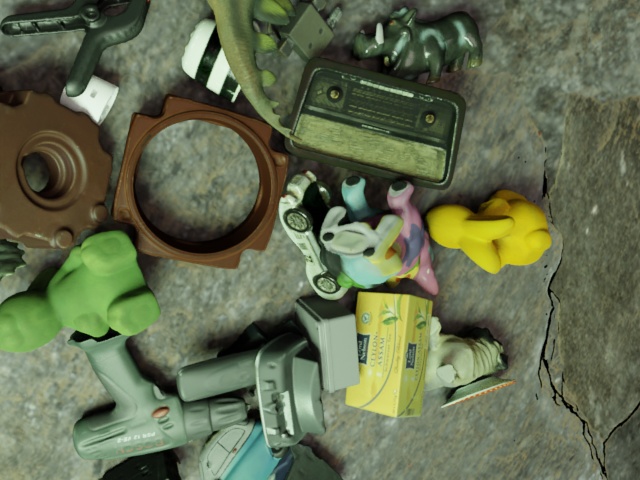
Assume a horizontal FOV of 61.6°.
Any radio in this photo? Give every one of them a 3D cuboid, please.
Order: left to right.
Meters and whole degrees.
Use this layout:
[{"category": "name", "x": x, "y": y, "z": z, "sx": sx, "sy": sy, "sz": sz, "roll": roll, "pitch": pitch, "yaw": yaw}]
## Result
[{"category": "radio", "x": 0.074, "y": -0.155, "z": 0.729, "sx": 0.230, "sy": 0.073, "sz": 0.131, "roll": 13, "pitch": 94, "yaw": -6}]

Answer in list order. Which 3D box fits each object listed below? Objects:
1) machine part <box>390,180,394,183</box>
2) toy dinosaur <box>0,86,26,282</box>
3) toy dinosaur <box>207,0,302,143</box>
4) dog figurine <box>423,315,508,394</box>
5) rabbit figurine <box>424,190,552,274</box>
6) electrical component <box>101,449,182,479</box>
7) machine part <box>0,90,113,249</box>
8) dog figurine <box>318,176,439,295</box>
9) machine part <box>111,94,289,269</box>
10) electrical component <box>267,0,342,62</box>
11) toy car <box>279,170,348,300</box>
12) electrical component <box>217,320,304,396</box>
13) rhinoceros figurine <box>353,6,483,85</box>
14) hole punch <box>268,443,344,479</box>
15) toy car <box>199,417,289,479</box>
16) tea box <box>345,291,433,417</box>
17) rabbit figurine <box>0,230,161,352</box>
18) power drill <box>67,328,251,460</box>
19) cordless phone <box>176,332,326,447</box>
[{"category": "machine part", "x": 0.132, "y": -0.150, "z": 0.796, "sx": 0.084, "sy": 0.039, "sz": 0.139, "roll": 37, "pitch": 90, "yaw": -16}, {"category": "toy dinosaur", "x": -0.405, "y": -0.089, "z": 0.596, "sx": 0.192, "sy": 0.131, "sz": 0.404, "roll": 19, "pitch": 87, "yaw": -38}, {"category": "toy dinosaur", "x": -0.109, "y": -0.339, "z": 0.613, "sx": 0.198, "sy": 0.105, "sz": 0.471, "roll": -4, "pitch": 86, "yaw": -21}, {"category": "dog figurine", "x": 0.194, "y": 0.202, "z": 0.869, "sx": 0.190, "sy": 0.172, "sz": 0.121, "roll": 19, "pitch": 59, "yaw": -46}, {"category": "rabbit figurine", "x": 0.247, "y": -0.008, "z": 0.818, "sx": 0.173, "sy": 0.162, "sz": 0.121, "roll": 10, "pitch": 111, "yaw": -2}, {"category": "electrical component", "x": -0.242, "y": 0.347, "z": 0.722, "sx": 0.115, "sy": 0.134, "sz": 0.058, "roll": -32, "pitch": 109, "yaw": -12}, {"category": "machine part", "x": -0.310, "y": -0.075, "z": 0.594, "sx": 0.179, "sy": 0.056, "sz": 0.179, "roll": -3, "pitch": 93, "yaw": -62}, {"category": "dog figurine", "x": 0.096, "y": 0.026, "z": 0.749, "sx": 0.219, "sy": 0.109, "sz": 0.191, "roll": 59, "pitch": 45, "yaw": -42}, {"category": "machine part", "x": -0.153, "y": -0.072, "z": 0.693, "sx": 0.201, "sy": 0.087, "sz": 0.201, "roll": 13, "pitch": 98, "yaw": -21}, {"category": "electrical component", "x": -0.024, "y": -0.284, "z": 0.716, "sx": 0.078, "sy": 0.045, "sz": 0.102, "roll": 27, "pitch": 95, "yaw": -50}, {"category": "toy car", "x": -0.002, "y": -0.002, "z": 0.745, "sx": 0.073, "sy": 0.056, "sz": 0.201, "roll": -55, "pitch": 134, "yaw": -38}, {"category": "electrical component", "x": -0.083, "y": 0.159, "z": 0.782, "sx": 0.119, "sy": 0.048, "sz": 0.074, "roll": -46, "pitch": 111, "yaw": -5}, {"category": "rhinoceros figurine", "x": 0.140, "y": -0.273, "z": 0.755, "sx": 0.190, "sy": 0.073, "sz": 0.112, "roll": -16, "pitch": 107, "yaw": -15}, {"category": "hole punch", "x": -0.037, "y": 0.389, "z": 0.835, "sx": 0.142, "sy": 0.092, "sz": 0.116, "roll": 47, "pitch": 56, "yaw": -18}, {"category": "toy car", "x": -0.120, "y": 0.316, "z": 0.776, "sx": 0.103, "sy": 0.109, "sz": 0.161, "roll": 36, "pitch": 76, "yaw": -1}, {"category": "tea box", "x": 0.101, "y": 0.164, "z": 0.787, "sx": 0.068, "sy": 0.098, "sz": 0.169, "roll": 16, "pitch": 76, "yaw": -45}, {"category": "rabbit figurine", "x": -0.301, "y": 0.066, "z": 0.634, "sx": 0.170, "sy": 0.159, "sz": 0.121, "roll": -24, "pitch": 104, "yaw": -29}, {"category": "power drill", "x": -0.229, "y": 0.190, "z": 0.727, "sx": 0.232, "sy": 0.086, "sz": 0.207, "roll": -17, "pitch": 113, "yaw": -9}, {"category": "cordless phone", "x": -0.091, "y": 0.213, "z": 0.720, "sx": 0.184, "sy": 0.089, "sz": 0.146, "roll": -9, "pitch": 104, "yaw": -15}]
